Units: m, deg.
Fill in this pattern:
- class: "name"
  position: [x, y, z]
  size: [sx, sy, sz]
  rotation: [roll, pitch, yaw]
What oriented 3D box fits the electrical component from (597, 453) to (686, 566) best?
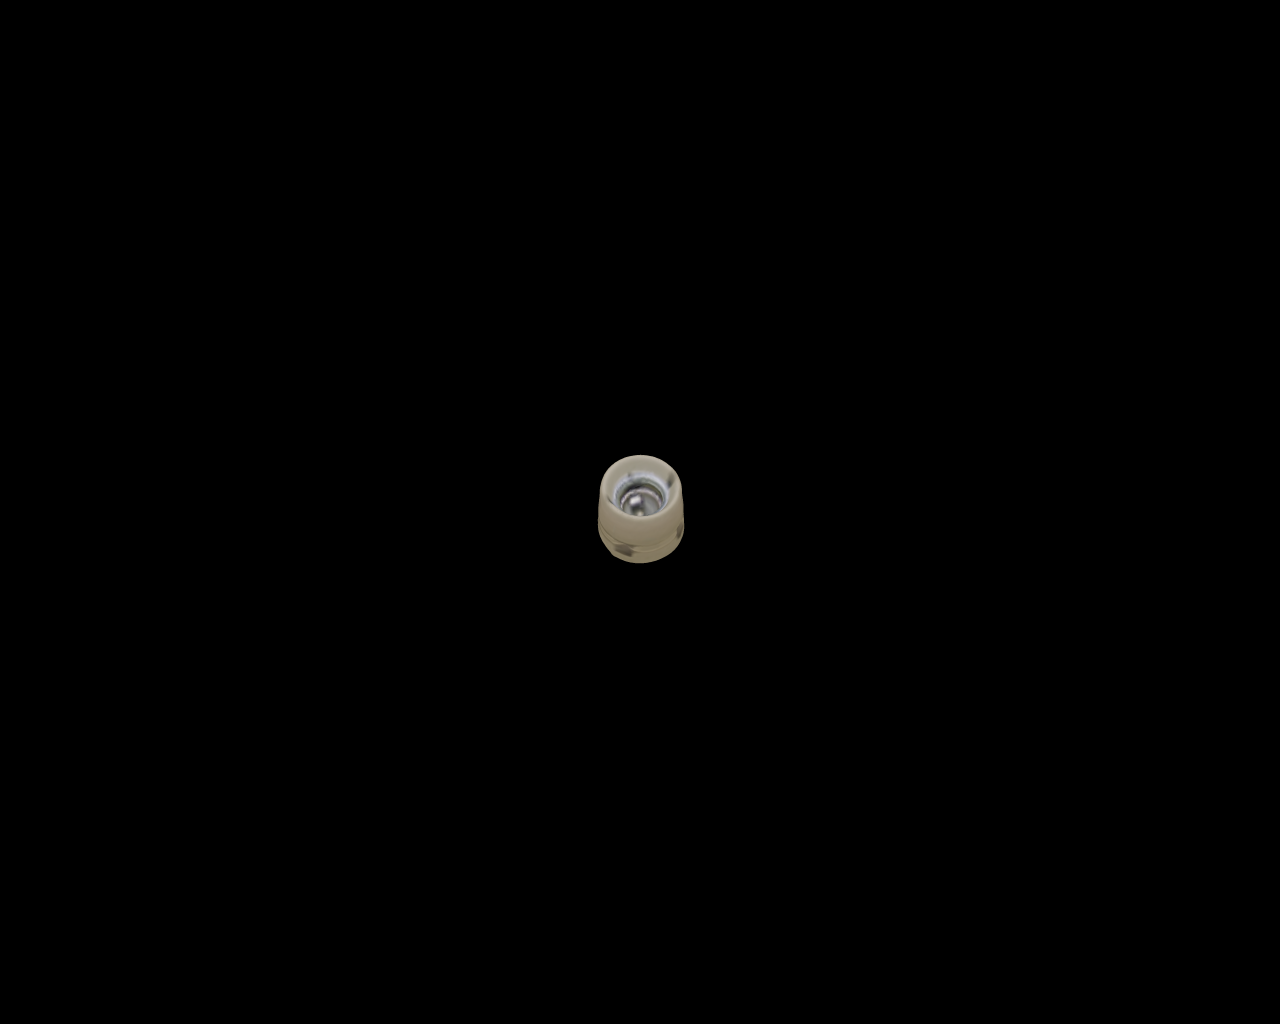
- class: "electrical component"
  position: [0.001, -0.003, 0.650]
  size: [0.055, 0.055, 0.047]
  rotation: [0, -34, 0]
